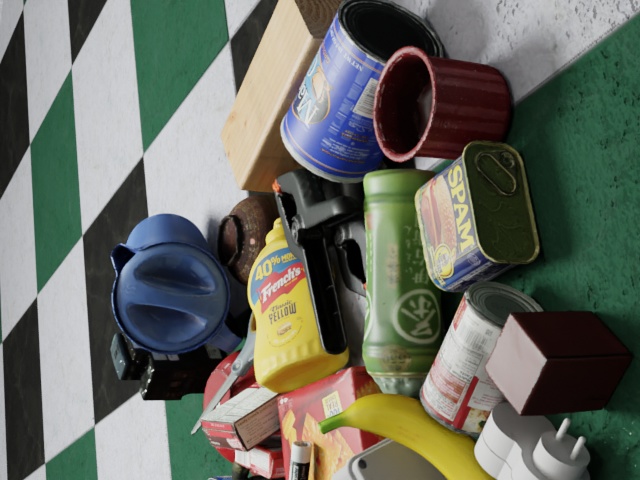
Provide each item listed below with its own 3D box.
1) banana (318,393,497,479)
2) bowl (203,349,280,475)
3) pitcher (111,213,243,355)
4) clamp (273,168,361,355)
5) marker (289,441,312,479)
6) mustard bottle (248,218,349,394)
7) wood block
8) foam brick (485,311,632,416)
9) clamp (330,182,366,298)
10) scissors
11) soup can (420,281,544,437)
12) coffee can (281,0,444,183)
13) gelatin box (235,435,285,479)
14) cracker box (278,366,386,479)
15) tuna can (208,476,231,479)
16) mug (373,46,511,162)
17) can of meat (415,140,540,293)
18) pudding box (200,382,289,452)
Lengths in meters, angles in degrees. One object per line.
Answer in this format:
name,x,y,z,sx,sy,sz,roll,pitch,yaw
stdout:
banana,0.096,0.178,0.836,0.198,0.037,0.069,34,91,15
bowl,-0.094,0.196,1.243,0.162,0.055,0.162,-11,77,61
pitcher,-0.177,0.048,1.309,0.243,0.145,0.149,-126,31,-74
clamp,-0.007,0.001,1.039,0.210,0.036,0.165,-126,35,-60
marker,-0.022,0.246,0.988,0.020,0.020,0.121,21,108,61
mustard bottle,-0.028,0.057,1.105,0.096,0.058,0.191,-27,50,23
wood block,-0.020,-0.150,1.097,0.206,0.090,0.090,-60,38,40
foam brick,0.165,0.085,0.743,0.051,0.078,0.053,56,135,47
clamp,0.030,-0.002,1.048,0.120,0.039,0.171,110,152,-50
scissors,-0.073,0.140,1.176,0.096,0.016,0.202,21,84,49
soup can,0.126,0.091,0.825,0.068,0.068,0.102,56,135,48
coffee can,0.036,-0.136,0.977,0.140,0.102,0.103,-60,38,41
gelatin box,-0.038,0.226,1.117,0.089,0.073,0.030,2,90,61
cracker box,0.029,0.235,0.990,0.164,0.072,0.214,-32,61,58
tuna can,-0.115,0.329,1.293,0.086,0.033,0.086,-10,78,61
mug,0.096,-0.106,0.884,0.117,0.081,0.093,-12,77,61
can of meat,0.123,-0.016,0.854,0.084,0.057,0.102,140,127,-57
pudding box,-0.059,0.177,1.117,0.090,0.113,0.039,-10,110,61
